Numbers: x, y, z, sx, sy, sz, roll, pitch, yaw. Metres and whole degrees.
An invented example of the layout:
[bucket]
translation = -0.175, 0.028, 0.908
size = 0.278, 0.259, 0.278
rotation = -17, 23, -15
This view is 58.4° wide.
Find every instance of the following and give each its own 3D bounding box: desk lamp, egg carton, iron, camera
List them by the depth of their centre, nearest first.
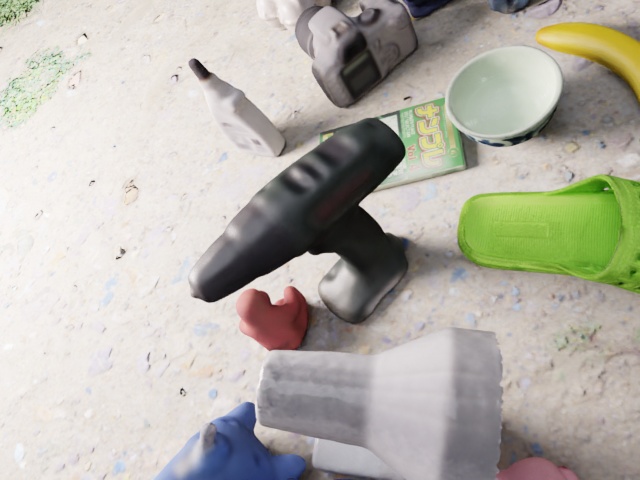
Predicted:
[desk lamp]
translation = 0.054, 0.141, 0.457
size = 0.202, 0.214, 0.118
rotation = -3, 63, 24
[iron]
translation = -0.139, 0.270, 0.525
size = 0.118, 0.142, 0.258
rotation = 36, 83, 35
[camera]
translation = 0.032, -0.275, 0.761
size = 0.143, 0.101, 0.136
rotation = -40, 54, 1
[egg carton]
translation = -0.025, -0.383, 0.865
size = 0.107, 0.070, 0.150
rotation = 28, 78, 34

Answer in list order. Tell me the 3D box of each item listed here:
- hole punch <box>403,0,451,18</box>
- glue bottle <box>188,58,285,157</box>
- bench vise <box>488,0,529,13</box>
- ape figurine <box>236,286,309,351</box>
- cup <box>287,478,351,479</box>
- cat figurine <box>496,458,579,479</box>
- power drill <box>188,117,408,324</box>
[hole punch]
translation = 0.145, -0.374, 0.766
size = 0.108, 0.091, 0.101
rotation = -28, 55, 10
[glue bottle]
translation = -0.113, -0.168, 0.728
size = 0.077, 0.174, 0.037
rotation = 14, 71, 31
[bench vise]
translation = 0.247, -0.366, 0.634
size = 0.207, 0.220, 0.121
rotation = -31, 55, 8
[ape figurine]
translation = -0.057, 0.080, 0.618
size = 0.077, 0.092, 0.076
rotation = -18, 58, 16
[cup]
translation = 0.025, 0.248, 0.487
size = 0.117, 0.095, 0.092
rotation = 29, 79, 34
[cat figurine]
translation = 0.178, 0.213, 0.419
size = 0.067, 0.118, 0.127
rotation = -39, 54, 2
[power drill]
translation = 0.005, 0.002, 0.559
size = 0.075, 0.209, 0.230
rotation = 37, 83, 35
